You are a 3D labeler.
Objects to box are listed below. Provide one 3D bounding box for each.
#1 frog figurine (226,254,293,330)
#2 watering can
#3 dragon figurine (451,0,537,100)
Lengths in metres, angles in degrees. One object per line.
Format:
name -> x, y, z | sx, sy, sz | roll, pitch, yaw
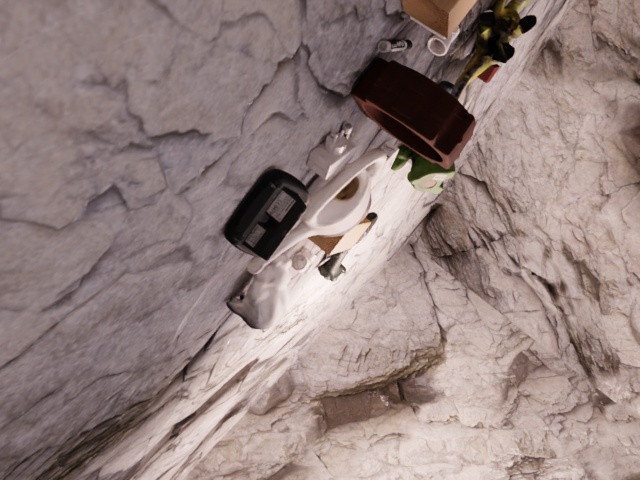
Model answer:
frog figurine -> -0.102, 0.106, 1.076 | 0.158, 0.125, 0.136 | -43, 150, 16
watering can -> 0.003, -0.052, 1.041 | 0.348, 0.105, 0.222 | -43, 168, -1
dragon figurine -> 0.438, -0.499, 1.332 | 0.408, 0.122, 0.243 | -53, 176, 7
